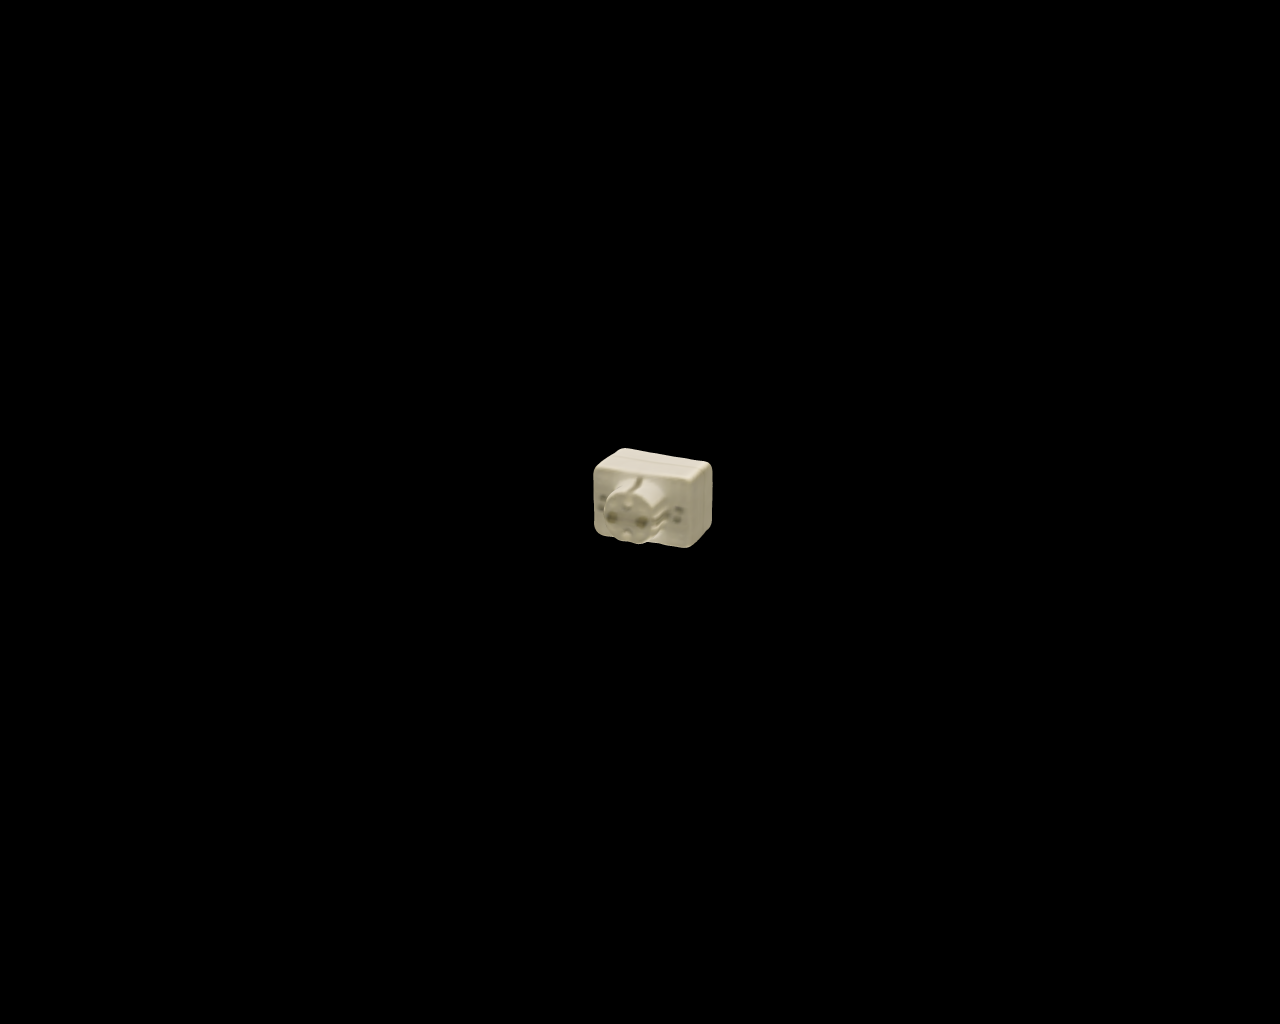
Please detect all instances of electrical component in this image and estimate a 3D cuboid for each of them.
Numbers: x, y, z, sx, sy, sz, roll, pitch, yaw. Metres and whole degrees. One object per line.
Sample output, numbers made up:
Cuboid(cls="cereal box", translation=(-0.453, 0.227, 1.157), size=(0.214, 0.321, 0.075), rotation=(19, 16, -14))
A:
Cuboid(cls="electrical component", translation=(0.001, -0.003, 0.650), size=(0.066, 0.047, 0.077), rotation=(10, 24, 22))
